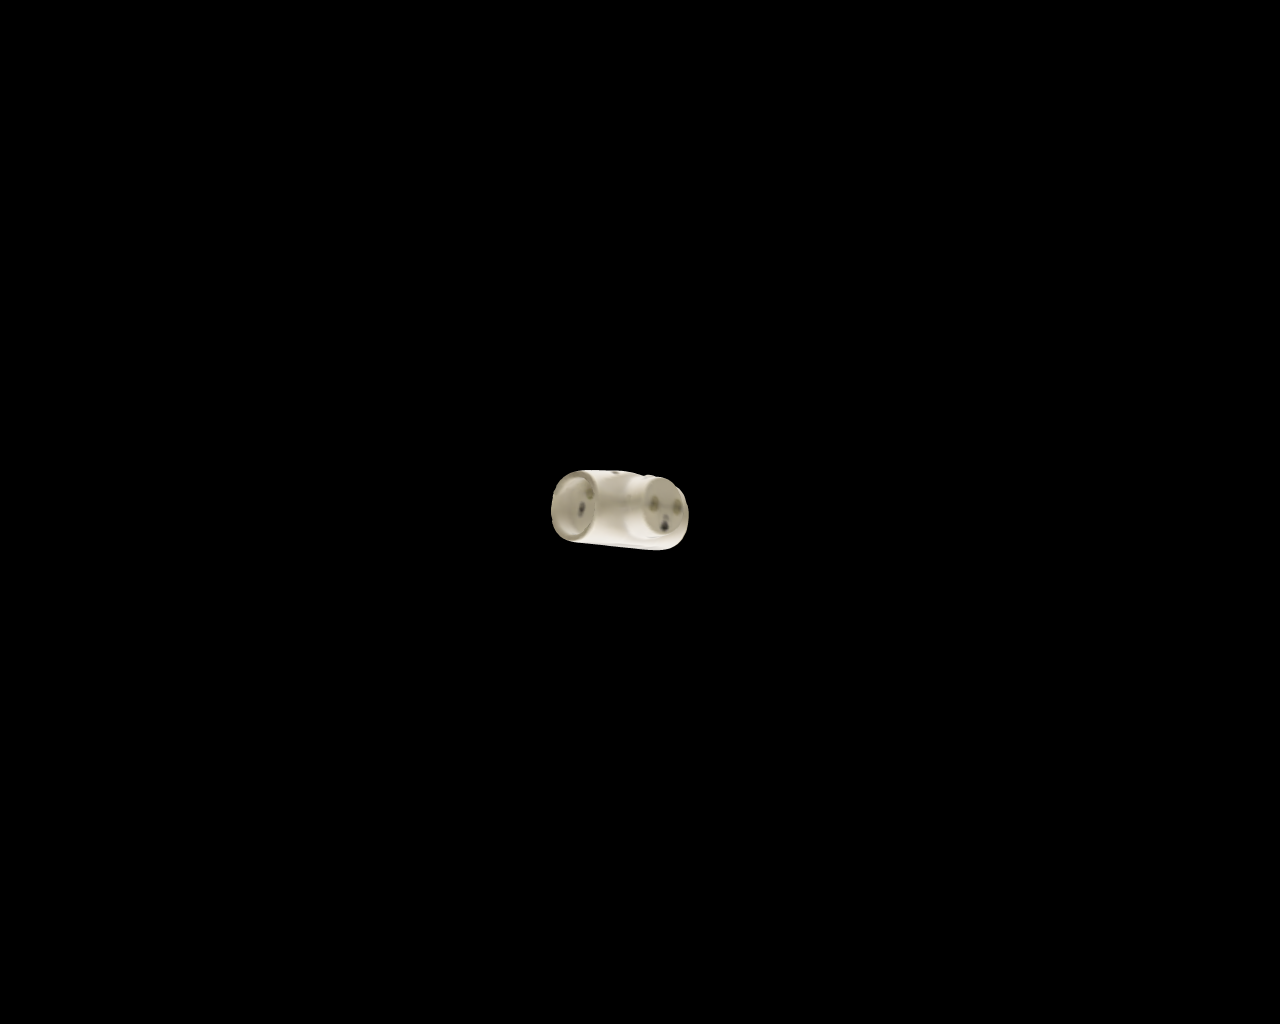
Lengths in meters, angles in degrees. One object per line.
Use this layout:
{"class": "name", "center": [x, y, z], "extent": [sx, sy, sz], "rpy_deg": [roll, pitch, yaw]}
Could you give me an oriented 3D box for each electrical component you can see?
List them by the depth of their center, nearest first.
{"class": "electrical component", "center": [0.001, -0.003, 0.650], "extent": [0.077, 0.043, 0.079], "rpy_deg": [8, -11, -43]}
